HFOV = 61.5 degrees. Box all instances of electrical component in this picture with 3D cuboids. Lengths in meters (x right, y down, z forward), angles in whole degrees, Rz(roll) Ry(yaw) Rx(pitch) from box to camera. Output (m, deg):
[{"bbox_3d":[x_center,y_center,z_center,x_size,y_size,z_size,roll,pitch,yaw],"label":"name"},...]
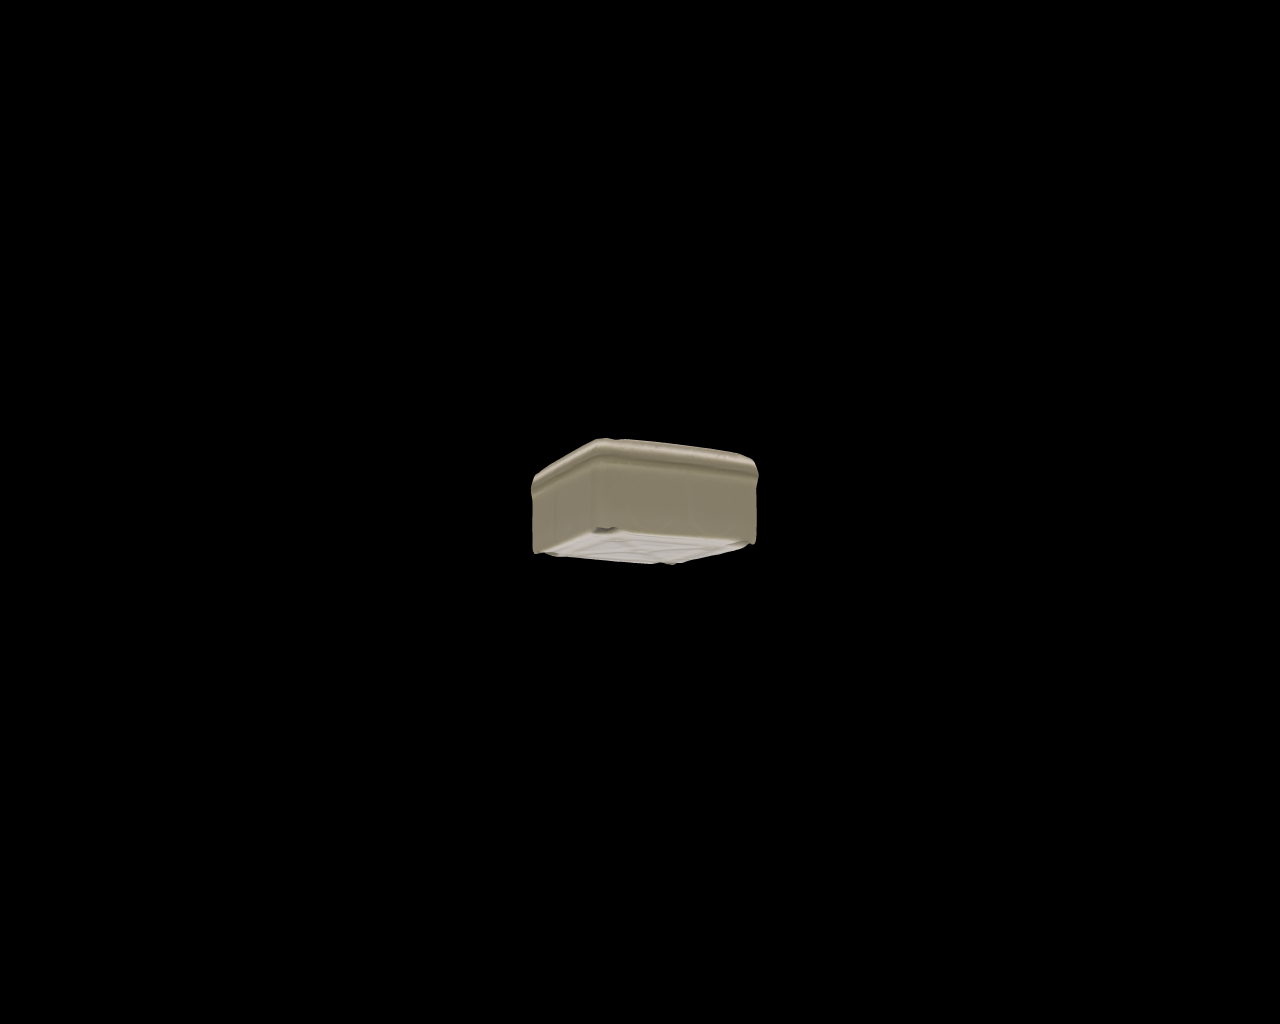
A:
[{"bbox_3d":[0.001,-0.003,0.650,0.109,0.056,0.108,6,-13,-27],"label":"electrical component"}]
